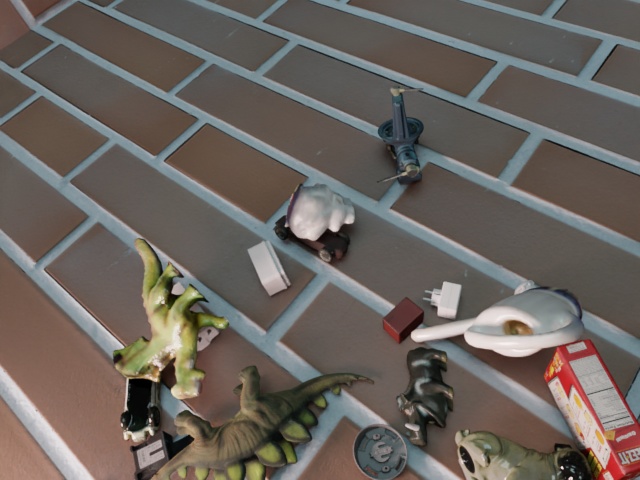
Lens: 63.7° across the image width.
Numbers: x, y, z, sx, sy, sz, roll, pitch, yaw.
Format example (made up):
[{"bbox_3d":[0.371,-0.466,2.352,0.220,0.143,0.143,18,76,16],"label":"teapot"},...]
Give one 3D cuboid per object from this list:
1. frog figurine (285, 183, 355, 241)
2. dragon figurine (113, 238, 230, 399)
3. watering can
[{"bbox_3d":[0.004,-0.062,1.232,0.159,0.139,0.121,17,-15,4],"label":"frog figurine"},{"bbox_3d":[-0.359,0.183,1.119,0.415,0.245,0.120,34,-14,31],"label":"dragon figurine"},{"bbox_3d":[0.366,0.166,1.032,0.226,0.104,0.345,-14,2,-37],"label":"watering can"}]
